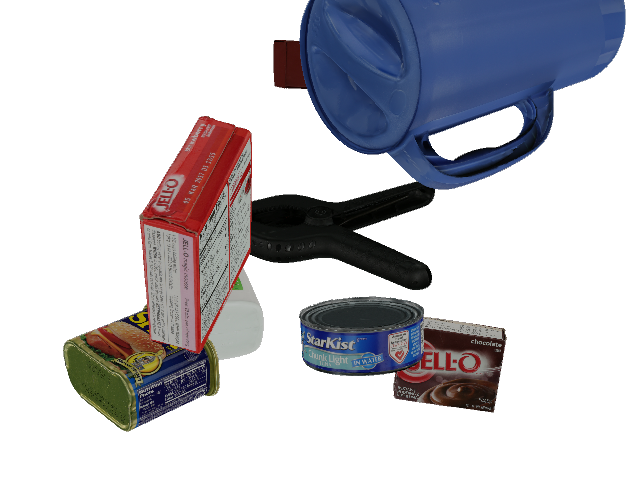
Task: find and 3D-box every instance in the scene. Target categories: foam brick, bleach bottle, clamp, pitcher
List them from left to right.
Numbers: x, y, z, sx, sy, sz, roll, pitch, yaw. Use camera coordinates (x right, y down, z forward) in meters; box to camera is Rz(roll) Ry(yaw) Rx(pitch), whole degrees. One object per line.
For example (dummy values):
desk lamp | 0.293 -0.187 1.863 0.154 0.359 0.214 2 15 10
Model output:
bleach bottle | -0.135 0.037 1.135 0.102 0.068 0.251 -4 26 -16
foam brick | -0.008 -0.191 1.166 0.078 0.051 0.053 0 12 -16
clamp | 0.007 -0.015 0.969 0.210 0.036 0.164 5 31 12
pitcher | 0.119 -0.144 0.804 0.242 0.149 0.145 -18 33 -33

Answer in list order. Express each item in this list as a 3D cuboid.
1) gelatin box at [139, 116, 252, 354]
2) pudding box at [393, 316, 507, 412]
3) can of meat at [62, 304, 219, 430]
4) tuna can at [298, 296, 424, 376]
gelatin box | -0.058 -0.002 0.509 0.030 0.089 0.073 14 47 9
pudding box | 0.141 0.133 1.165 0.113 0.090 0.039 7 23 3
can of meat | -0.146 0.101 0.860 0.083 0.057 0.102 -22 34 -38
tuna can | 0.029 0.065 0.733 0.086 0.034 0.086 -3 11 0
